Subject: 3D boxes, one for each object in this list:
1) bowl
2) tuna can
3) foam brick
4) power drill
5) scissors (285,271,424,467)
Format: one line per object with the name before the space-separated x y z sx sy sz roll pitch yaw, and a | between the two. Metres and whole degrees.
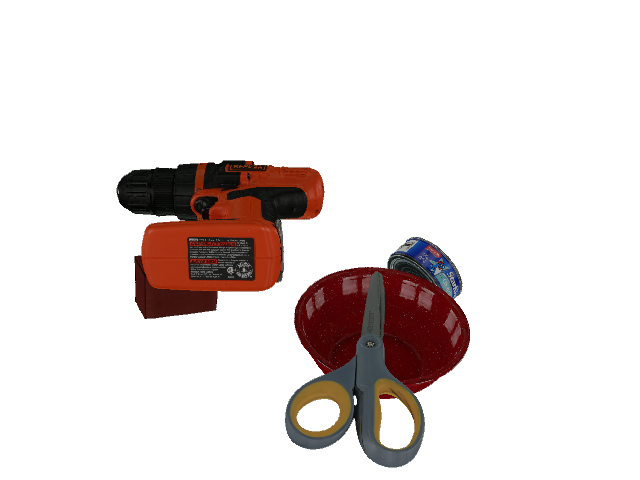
bowl | 0.054 0.095 0.989 0.162 0.055 0.162 4 38 -3
tuna can | 0.117 0.040 1.210 0.033 0.086 0.086 -40 19 -25
foam brick | -0.149 0.044 1.103 0.078 0.051 0.053 -6 20 -20
power drill | -0.092 -0.020 0.880 0.184 0.057 0.187 -1 22 4
scissors | 0.016 0.080 0.722 0.096 0.016 0.202 -4 32 -9
